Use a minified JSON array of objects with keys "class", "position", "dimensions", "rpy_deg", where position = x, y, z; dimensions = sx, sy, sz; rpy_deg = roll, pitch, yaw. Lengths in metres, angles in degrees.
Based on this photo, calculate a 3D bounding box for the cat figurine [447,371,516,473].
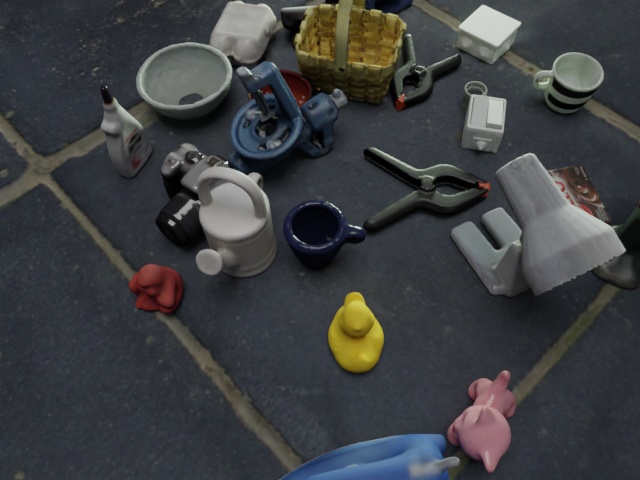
[{"class":"cat figurine","position":[0.203,0.217,0.696],"dimensions":[0.067,0.118,0.128],"rpy_deg":[25,62,16]}]

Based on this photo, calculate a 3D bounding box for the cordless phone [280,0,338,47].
[{"class":"cordless phone","position":[-0.004,-0.462,1.075],"dimensions":[0.147,0.185,0.094],"rpy_deg":[-6,58,-2]}]

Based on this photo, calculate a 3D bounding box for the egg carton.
[{"class":"egg carton","position":[-0.147,-0.397,1.106],"dimensions":[0.107,0.069,0.150],"rpy_deg":[10,59,8]}]

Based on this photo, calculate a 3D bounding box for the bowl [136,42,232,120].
[{"class":"bowl","position":[-0.236,-0.272,1.028],"dimensions":[0.167,0.075,0.167],"rpy_deg":[0,59,1]}]

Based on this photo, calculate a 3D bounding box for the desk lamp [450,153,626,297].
[{"class":"desk lamp","position":[0.281,-0.003,0.773],"dimensions":[0.118,0.214,0.203],"rpy_deg":[-24,61,-13]}]

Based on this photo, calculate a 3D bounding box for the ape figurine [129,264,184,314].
[{"class":"ape figurine","position":[-0.234,0.064,0.813],"dimensions":[0.076,0.092,0.077],"rpy_deg":[-35,64,-18]}]

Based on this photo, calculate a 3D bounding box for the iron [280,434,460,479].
[{"class":"iron","position":[0.034,0.283,0.645],"dimensions":[0.258,0.141,0.118],"rpy_deg":[-9,59,-5]}]

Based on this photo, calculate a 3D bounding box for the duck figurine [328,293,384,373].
[{"class":"duck figurine","position":[0.049,0.122,0.776],"dimensions":[0.077,0.086,0.104],"rpy_deg":[-3,58,-1]}]

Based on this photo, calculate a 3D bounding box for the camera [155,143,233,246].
[{"class":"camera","position":[-0.201,-0.069,0.888],"dimensions":[0.143,0.101,0.137],"rpy_deg":[32,64,19]}]

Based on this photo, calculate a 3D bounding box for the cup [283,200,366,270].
[{"class":"cup","position":[0.008,0.003,0.844],"dimensions":[0.117,0.095,0.091],"rpy_deg":[6,59,5]}]

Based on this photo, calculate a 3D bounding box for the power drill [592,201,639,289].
[{"class":"power drill","position":[0.453,-0.022,0.784],"dimensions":[0.075,0.208,0.230],"rpy_deg":[24,62,15]}]

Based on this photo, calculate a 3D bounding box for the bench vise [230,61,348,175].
[{"class":"bench vise","position":[-0.060,-0.211,0.903],"dimensions":[0.121,0.220,0.208],"rpy_deg":[38,67,22]}]

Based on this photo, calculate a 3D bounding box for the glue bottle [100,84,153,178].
[{"class":"glue bottle","position":[-0.318,-0.179,0.915],"dimensions":[0.037,0.173,0.078],"rpy_deg":[16,60,11]}]

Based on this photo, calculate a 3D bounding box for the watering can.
[{"class":"watering can","position":[-0.119,-0.027,0.806],"dimensions":[0.101,0.194,0.173],"rpy_deg":[-4,58,-1]}]

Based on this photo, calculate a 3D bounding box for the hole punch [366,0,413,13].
[{"class":"hole punch","position":[0.127,-0.521,1.164],"dimensions":[0.109,0.091,0.101],"rpy_deg":[-34,64,-18]}]
